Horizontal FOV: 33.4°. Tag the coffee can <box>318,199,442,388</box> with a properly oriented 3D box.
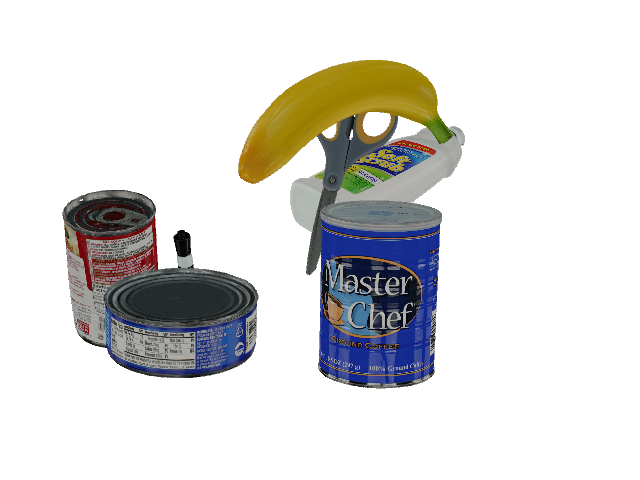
[{"bbox_3d":[0.050,0.043,0.915,0.103,0.140,0.103,1,13,0],"label":"coffee can"}]

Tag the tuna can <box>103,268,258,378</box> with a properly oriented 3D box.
[{"bbox_3d":[-0.078,0.045,0.600,0.086,0.034,0.086,2,18,-1],"label":"tuna can"}]

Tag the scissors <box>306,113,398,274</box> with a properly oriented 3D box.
[{"bbox_3d":[0.031,-0.066,1.062,0.096,0.202,0.016,-2,-12,2],"label":"scissors"}]

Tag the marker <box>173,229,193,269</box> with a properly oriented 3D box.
[{"bbox_3d":[-0.151,0.042,1.206,0.020,0.121,0.020,-3,30,1],"label":"marker"}]

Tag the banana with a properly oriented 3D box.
[{"bbox_3d":[0.019,-0.090,0.745,0.197,0.069,0.037,-15,-7,-36],"label":"banana"}]

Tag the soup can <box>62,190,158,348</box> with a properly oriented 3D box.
[{"bbox_3d":[-0.156,0.022,0.809,0.068,0.102,0.068,1,29,-1],"label":"soup can"}]

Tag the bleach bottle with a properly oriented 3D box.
[{"bbox_3d":[0.084,-0.083,1.316,0.103,0.068,0.250,28,45,35],"label":"bleach bottle"}]
